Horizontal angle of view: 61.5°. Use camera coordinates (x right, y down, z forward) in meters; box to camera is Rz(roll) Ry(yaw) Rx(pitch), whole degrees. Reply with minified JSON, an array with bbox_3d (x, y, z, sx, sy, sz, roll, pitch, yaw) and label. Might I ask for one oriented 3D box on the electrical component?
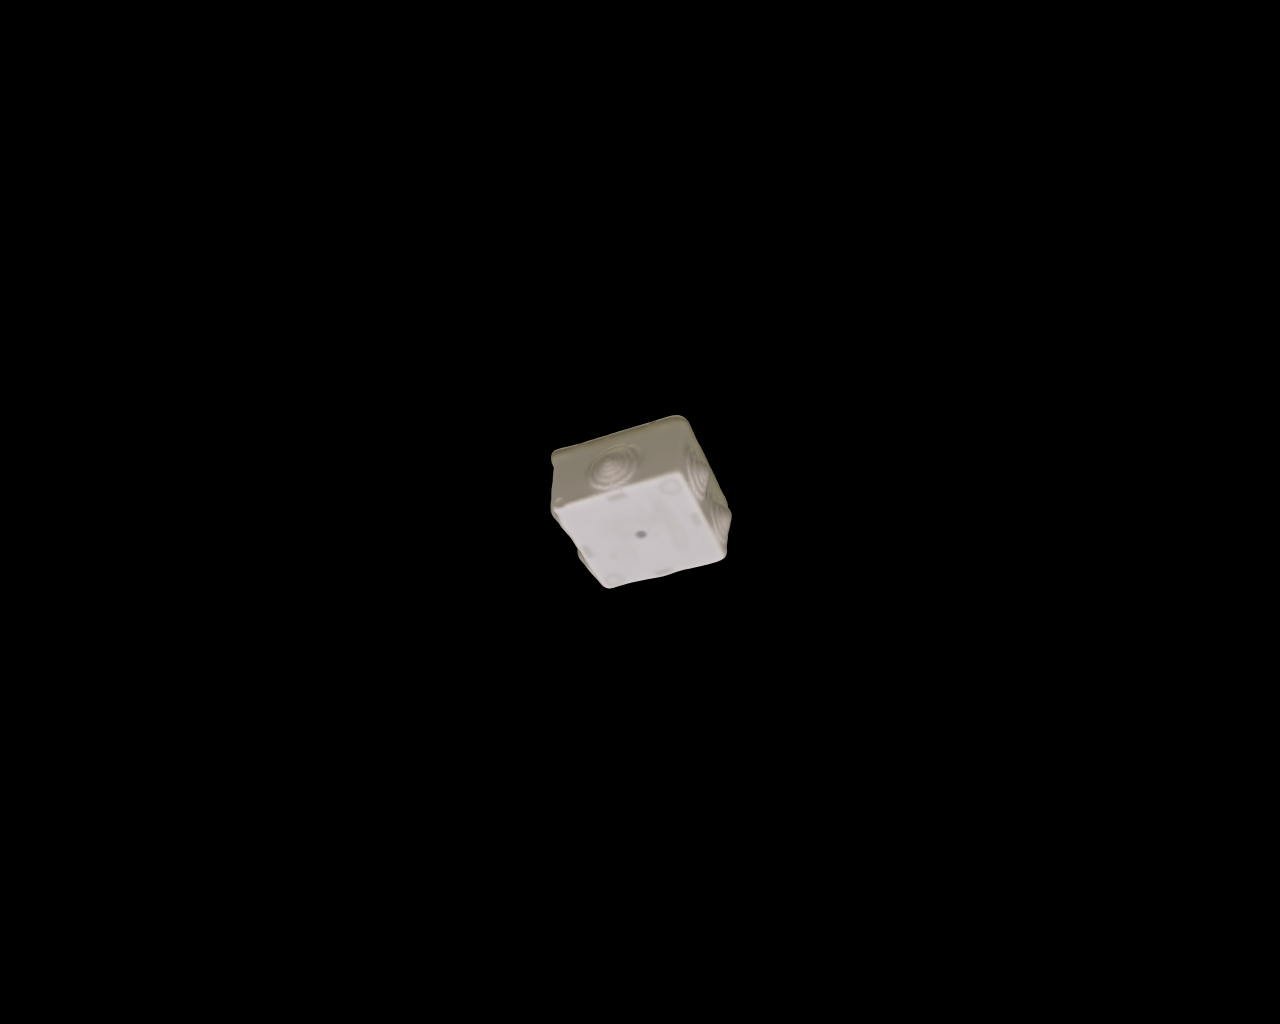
[{"bbox_3d":[0.001,-0.003,0.650,0.100,0.048,0.099,-15,-46,15],"label":"electrical component"}]
